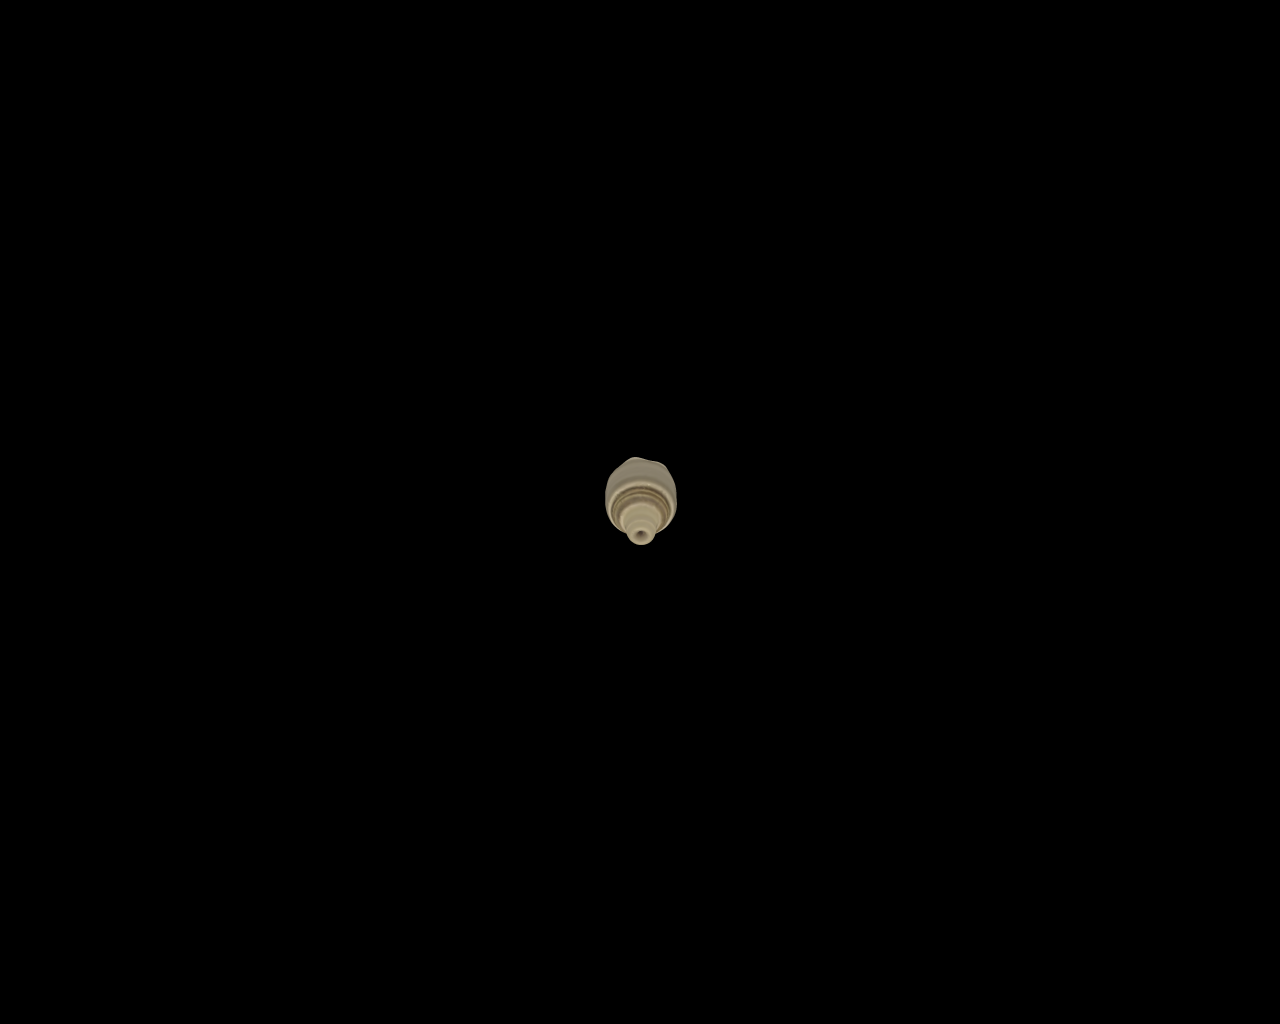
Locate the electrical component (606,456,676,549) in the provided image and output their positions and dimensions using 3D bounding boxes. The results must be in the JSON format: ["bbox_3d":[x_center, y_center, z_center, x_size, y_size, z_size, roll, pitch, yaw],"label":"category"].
[{"bbox_3d":[0.001,-0.003,0.650,0.043,0.043,0.062,0,34,0],"label":"electrical component"}]
